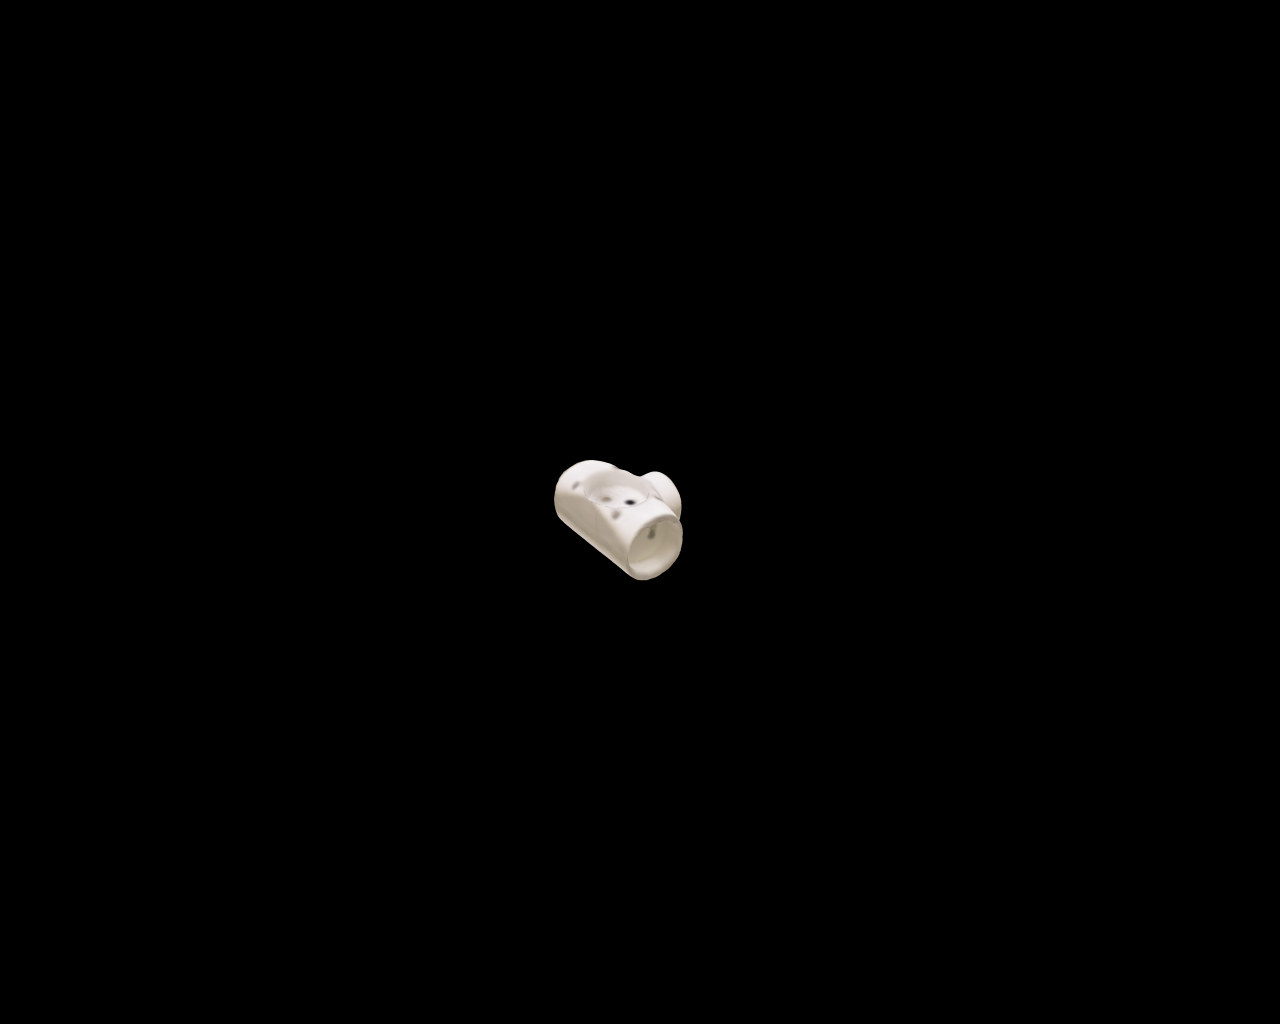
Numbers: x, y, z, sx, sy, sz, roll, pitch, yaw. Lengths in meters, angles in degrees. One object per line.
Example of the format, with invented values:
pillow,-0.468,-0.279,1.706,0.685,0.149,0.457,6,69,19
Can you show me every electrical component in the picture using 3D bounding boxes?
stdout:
electrical component,0.001,-0.003,0.650,0.079,0.044,0.077,-22,40,-30
